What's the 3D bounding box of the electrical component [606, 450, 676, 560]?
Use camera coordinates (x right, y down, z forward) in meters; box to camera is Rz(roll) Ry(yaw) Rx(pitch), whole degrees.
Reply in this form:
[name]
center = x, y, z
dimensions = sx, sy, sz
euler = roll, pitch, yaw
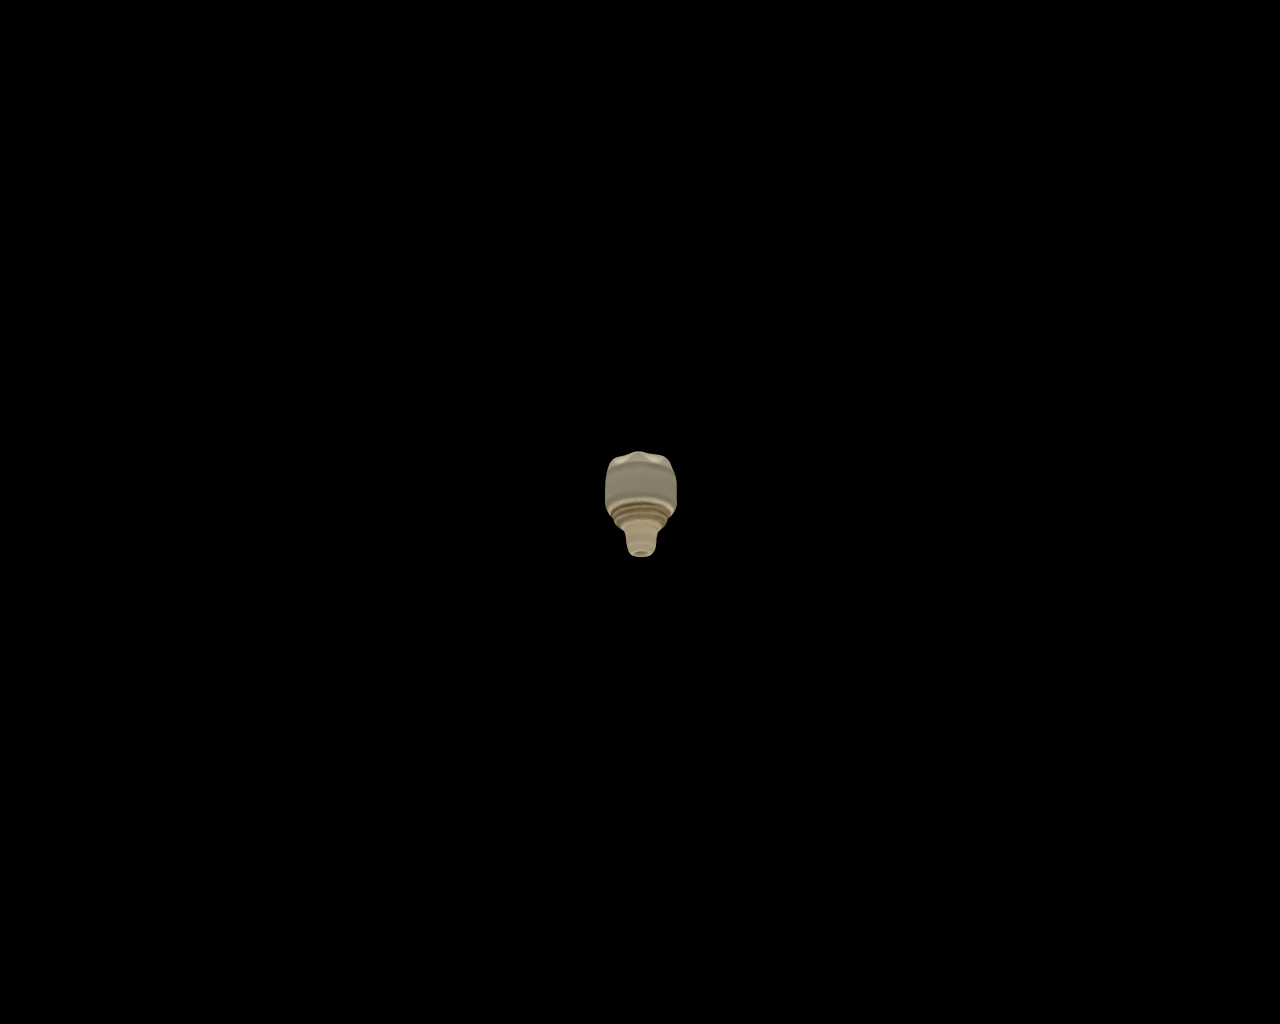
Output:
[electrical component]
center = 0.001, -0.003, 0.650
dimensions = 0.043, 0.062, 0.043
euler = 0, -22, 0
